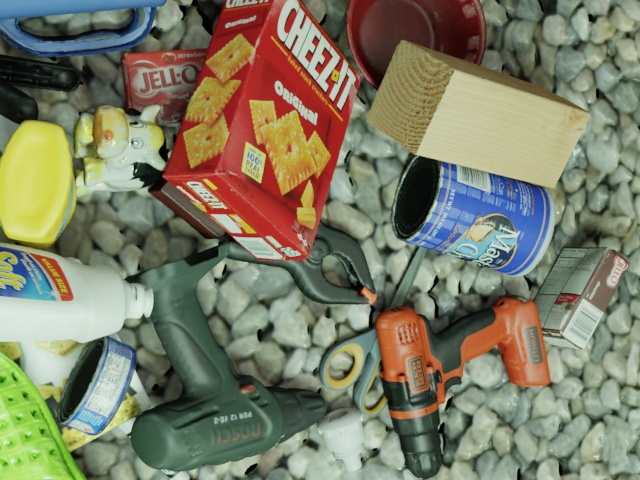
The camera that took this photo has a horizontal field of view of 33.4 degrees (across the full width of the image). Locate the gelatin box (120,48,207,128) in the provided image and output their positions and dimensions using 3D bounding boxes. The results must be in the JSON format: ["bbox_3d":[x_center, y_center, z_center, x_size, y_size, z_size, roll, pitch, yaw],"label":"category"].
[{"bbox_3d":[-0.147,-0.149,1.049,0.089,0.030,0.073,-7,92,-21],"label":"gelatin box"}]

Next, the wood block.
[{"bbox_3d":[0.162,-0.125,1.083,0.205,0.090,0.091,9,112,-39],"label":"wood block"}]

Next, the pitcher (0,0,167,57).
[{"bbox_3d":[-0.263,-0.252,0.965,0.242,0.145,0.149,-13,81,-16],"label":"pitcher"}]

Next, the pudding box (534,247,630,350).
[{"bbox_3d":[0.279,0.062,1.174,0.039,0.090,0.113,36,78,-15],"label":"pudding box"}]

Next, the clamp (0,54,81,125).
[{"bbox_3d":[-0.322,-0.151,0.934,0.209,0.164,0.036,15,108,-11],"label":"clamp"}]

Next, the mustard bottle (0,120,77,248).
[{"bbox_3d":[-0.242,-0.042,0.927,0.058,0.192,0.096,7,85,-10],"label":"mustard bottle"}]

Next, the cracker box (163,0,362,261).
[{"bbox_3d":[-0.046,-0.110,1.002,0.164,0.072,0.213,44,54,-48],"label":"cracker box"}]

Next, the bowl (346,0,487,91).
[{"bbox_3d":[0.092,-0.218,1.125,0.161,0.055,0.162,0,90,-21],"label":"bowl"}]

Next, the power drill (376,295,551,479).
[{"bbox_3d":[0.154,0.145,1.137,0.187,0.057,0.184,-15,99,-26],"label":"power drill"}]

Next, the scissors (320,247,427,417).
[{"bbox_3d":[0.057,0.084,1.129,0.096,0.016,0.202,14,85,-23],"label":"scissors"}]

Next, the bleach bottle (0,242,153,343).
[{"bbox_3d":[-0.265,0.039,0.888,0.250,0.103,0.068,5,129,-27],"label":"bleach bottle"}]

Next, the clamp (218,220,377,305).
[{"bbox_3d":[-0.007,0.001,1.097,0.171,0.039,0.120,32,82,-17],"label":"clamp"}]

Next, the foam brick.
[{"bbox_3d":[-0.119,-0.044,1.048,0.078,0.051,0.053,39,77,-16],"label":"foam brick"}]

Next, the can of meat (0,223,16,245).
[{"bbox_3d":[-0.325,0.022,0.953,0.102,0.084,0.057,-33,101,-18],"label":"can of meat"}]

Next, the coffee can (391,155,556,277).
[{"bbox_3d":[0.161,-0.028,1.124,0.140,0.103,0.103,17,84,-19],"label":"coffee can"}]

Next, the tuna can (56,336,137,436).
[{"bbox_3d":[-0.194,0.126,0.928,0.033,0.086,0.086,28,80,-21],"label":"tuna can"}]

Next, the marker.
[{"bbox_3d":[-0.154,0.216,1.049,0.020,0.020,0.121,-44,103,-15],"label":"marker"}]
